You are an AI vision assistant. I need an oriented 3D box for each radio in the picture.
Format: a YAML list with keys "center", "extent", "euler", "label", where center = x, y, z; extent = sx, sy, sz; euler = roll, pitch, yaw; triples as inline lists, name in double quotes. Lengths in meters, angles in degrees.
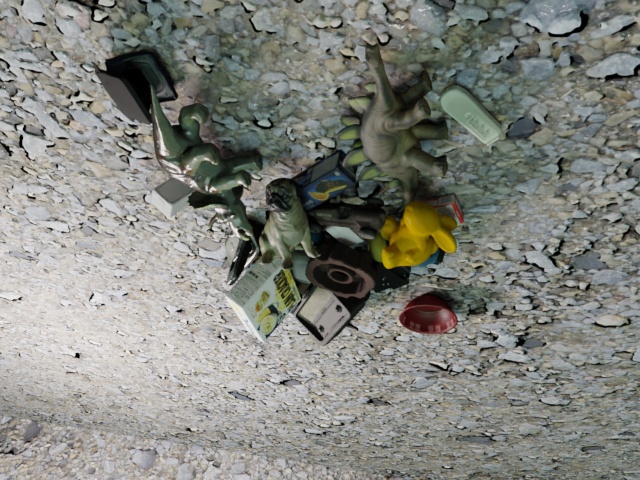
- center: [0.024, 0.187, 1.456]
  extent: [0.131, 0.073, 0.229]
  euler: [47, 144, 12]
  label: "radio"

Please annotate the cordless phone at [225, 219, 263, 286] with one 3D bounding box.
- center: [-0.201, 0.052, 1.325]
  extent: [0.088, 0.184, 0.146]
  euler: [30, 138, -16]
  label: "cordless phone"

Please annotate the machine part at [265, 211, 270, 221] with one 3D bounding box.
- center: [-0.089, -0.021, 1.331]
  extent: [0.084, 0.039, 0.138]
  euler: [-1, 143, 27]
  label: "machine part"

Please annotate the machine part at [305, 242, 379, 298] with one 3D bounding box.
- center: [0.052, 0.073, 1.288]
  extent: [0.179, 0.056, 0.179]
  euler: [13, 147, 8]
  label: "machine part"

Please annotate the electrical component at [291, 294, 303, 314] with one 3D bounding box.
- center: [-0.088, 0.179, 1.573]
  extent: [0.075, 0.048, 0.119]
  euler: [-26, 130, 37]
  label: "electrical component"

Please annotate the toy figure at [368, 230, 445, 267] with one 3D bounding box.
- center: [0.205, 0.022, 1.273]
  extent: [0.180, 0.089, 0.082]
  euler: [15, 136, -2]
  label: "toy figure"

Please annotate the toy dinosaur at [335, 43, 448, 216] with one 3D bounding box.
- center: [0.144, -0.179, 1.031]
  extent: [0.199, 0.105, 0.470]
  euler: [0, 147, 25]
  label: "toy dinosaur"

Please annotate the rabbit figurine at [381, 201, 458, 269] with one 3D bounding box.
- center: [0.213, -0.015, 1.151]
  extent: [0.162, 0.122, 0.173]
  euler: [10, 146, 4]
  label: "rabbit figurine"

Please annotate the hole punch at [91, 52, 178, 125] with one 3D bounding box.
- center: [-0.348, -0.293, 1.021]
  extent: [0.116, 0.092, 0.142]
  euler: [22, 155, 34]
  label: "hole punch"

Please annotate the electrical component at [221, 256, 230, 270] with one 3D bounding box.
- center: [-0.234, 0.063, 1.480]
  extent: [0.063, 0.021, 0.094]
  euler: [25, 140, -18]
  label: "electrical component"

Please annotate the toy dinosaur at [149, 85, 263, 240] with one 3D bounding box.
- center: [-0.256, -0.158, 1.100]
  extent: [0.192, 0.131, 0.404]
  euler: [-18, 139, 25]
  label: "toy dinosaur"

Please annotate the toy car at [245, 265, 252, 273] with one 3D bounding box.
- center: [-0.170, 0.130, 1.467]
  extent: [0.109, 0.103, 0.161]
  euler: [33, 142, 10]
  label: "toy car"

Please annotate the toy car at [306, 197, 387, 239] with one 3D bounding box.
- center: [0.049, -0.055, 1.179]
  extent: [0.202, 0.089, 0.053]
  euler: [9, 165, 30]
  label: "toy car"

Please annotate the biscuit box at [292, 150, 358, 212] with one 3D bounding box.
- center: [-0.013, -0.116, 1.173]
  extent: [0.203, 0.059, 0.062]
  euler: [-26, 129, 38]
  label: "biscuit box"

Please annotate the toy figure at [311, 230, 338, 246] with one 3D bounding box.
- center: [-0.001, -0.005, 1.310]
  extent: [0.154, 0.064, 0.058]
  euler: [34, 171, -34]
  label: "toy figure"

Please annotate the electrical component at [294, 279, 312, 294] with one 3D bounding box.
- center: [-0.060, 0.110, 1.487]
  extent: [0.102, 0.045, 0.078]
  euler: [22, 113, -19]
  label: "electrical component"

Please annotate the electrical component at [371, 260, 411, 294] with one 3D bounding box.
- center: [0.165, 0.077, 1.379]
  extent: [0.114, 0.058, 0.134]
  euler: [32, 137, -29]
  label: "electrical component"

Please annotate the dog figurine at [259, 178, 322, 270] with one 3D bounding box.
- center: [-0.088, -0.050, 1.173]
  extent: [0.173, 0.121, 0.190]
  euler: [7, 117, 45]
  label: "dog figurine"

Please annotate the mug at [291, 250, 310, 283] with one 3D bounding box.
- center: [-0.056, 0.067, 1.406]
  extent: [0.107, 0.081, 0.109]
  euler: [14, 144, 10]
  label: "mug"

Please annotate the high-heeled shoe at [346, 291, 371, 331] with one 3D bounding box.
- center: [0.059, 0.159, 1.522]
  extent: [0.145, 0.086, 0.248]
  euler: [27, 131, 30]
  label: "high-heeled shoe"
